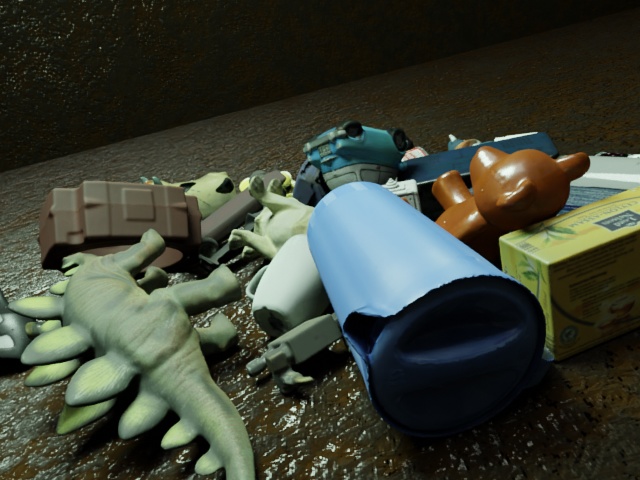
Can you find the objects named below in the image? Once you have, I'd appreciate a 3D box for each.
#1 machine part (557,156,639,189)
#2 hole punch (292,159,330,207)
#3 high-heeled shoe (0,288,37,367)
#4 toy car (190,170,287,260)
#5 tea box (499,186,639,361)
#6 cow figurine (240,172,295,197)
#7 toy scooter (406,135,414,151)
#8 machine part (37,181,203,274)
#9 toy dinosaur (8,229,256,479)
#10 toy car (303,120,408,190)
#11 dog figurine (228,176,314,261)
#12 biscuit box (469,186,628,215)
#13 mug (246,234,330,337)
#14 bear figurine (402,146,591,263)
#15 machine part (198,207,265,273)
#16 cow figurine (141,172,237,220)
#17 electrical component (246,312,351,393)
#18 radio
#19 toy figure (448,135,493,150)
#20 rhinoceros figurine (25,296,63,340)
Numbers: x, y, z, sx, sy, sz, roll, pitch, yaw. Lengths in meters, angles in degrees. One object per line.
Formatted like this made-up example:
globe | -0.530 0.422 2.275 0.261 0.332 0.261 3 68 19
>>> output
machine part | 0.354 -0.056 0.611 0.079 0.079 0.243 -27 24 -29
hole punch | -0.007 -0.067 0.843 0.092 0.115 0.142 -17 19 18
high-heeled shoe | -0.476 0.160 0.681 0.249 0.086 0.145 -36 55 -7
toy car | -0.136 -0.040 0.879 0.202 0.053 0.089 -38 33 -7
tea box | 0.248 0.022 0.461 0.170 0.098 0.068 -17 22 -10
cow figurine | -0.054 -0.084 0.967 0.167 0.068 0.098 -9 -3 11
toy scooter | 0.089 -0.141 1.001 0.184 0.075 0.135 -22 -3 15
machine part | -0.286 -0.008 0.771 0.201 0.087 0.201 0 -15 -35
toy dinosaur | -0.173 0.100 0.523 0.198 0.104 0.472 -28 35 -36
toy car | 0.057 -0.103 0.756 0.109 0.103 0.161 -16 -10 39
dog figurine | -0.003 0.001 0.723 0.191 0.121 0.172 19 7 11
biscuit box | 0.264 -0.029 0.630 0.063 0.059 0.203 -29 26 -28
mug | -0.038 0.054 0.599 0.110 0.080 0.107 2 36 28
bear figurine | 0.160 -0.042 0.544 0.120 0.195 0.132 -30 70 -20
machine part | -0.120 0.003 0.803 0.139 0.039 0.084 -41 -11 -35
cow figurine | -0.244 -0.072 0.984 0.195 0.127 0.086 -26 20 -32
electrical component | -0.011 0.104 0.508 0.102 0.045 0.078 -27 -4 -35
radio | 0.228 -0.088 0.788 0.230 0.073 0.131 -11 22 14
toy figure | 0.268 -0.144 0.910 0.058 0.064 0.155 -38 28 -14
rhinoceros figurine | -0.297 0.091 0.685 0.112 0.073 0.190 -18 22 -5
